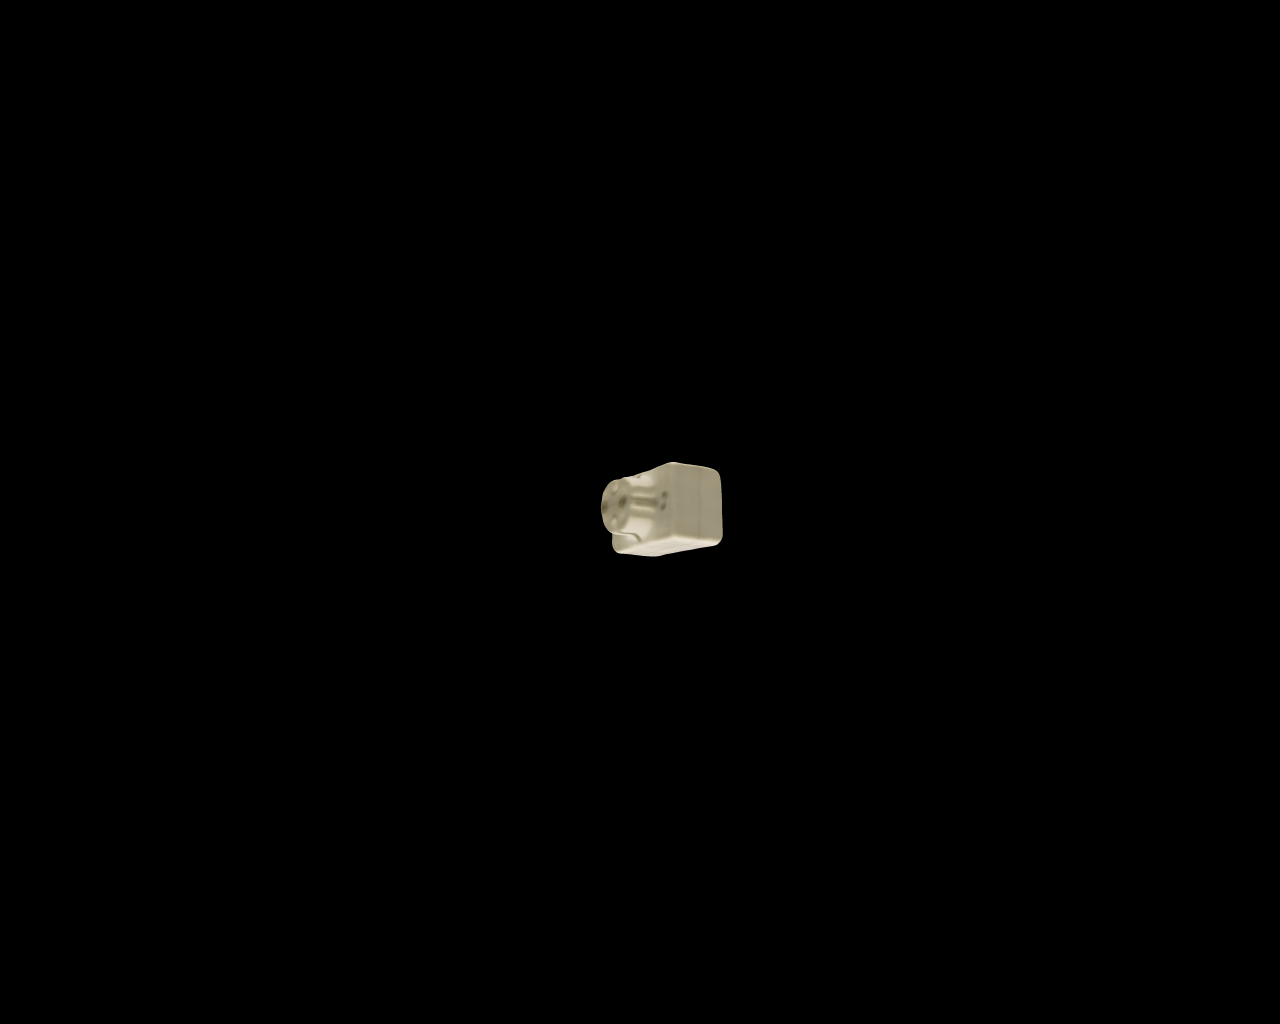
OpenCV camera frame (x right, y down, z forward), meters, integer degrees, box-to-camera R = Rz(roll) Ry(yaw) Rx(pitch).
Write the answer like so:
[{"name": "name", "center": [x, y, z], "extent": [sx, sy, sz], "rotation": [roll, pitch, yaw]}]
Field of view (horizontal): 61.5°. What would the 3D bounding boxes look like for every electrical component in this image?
[{"name": "electrical component", "center": [0.001, -0.003, 0.650], "extent": [0.077, 0.047, 0.065], "rotation": [8, -14, -35]}]
